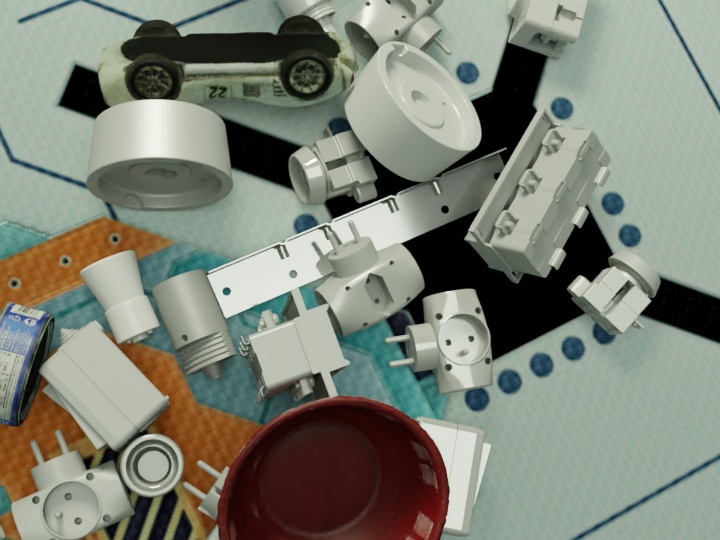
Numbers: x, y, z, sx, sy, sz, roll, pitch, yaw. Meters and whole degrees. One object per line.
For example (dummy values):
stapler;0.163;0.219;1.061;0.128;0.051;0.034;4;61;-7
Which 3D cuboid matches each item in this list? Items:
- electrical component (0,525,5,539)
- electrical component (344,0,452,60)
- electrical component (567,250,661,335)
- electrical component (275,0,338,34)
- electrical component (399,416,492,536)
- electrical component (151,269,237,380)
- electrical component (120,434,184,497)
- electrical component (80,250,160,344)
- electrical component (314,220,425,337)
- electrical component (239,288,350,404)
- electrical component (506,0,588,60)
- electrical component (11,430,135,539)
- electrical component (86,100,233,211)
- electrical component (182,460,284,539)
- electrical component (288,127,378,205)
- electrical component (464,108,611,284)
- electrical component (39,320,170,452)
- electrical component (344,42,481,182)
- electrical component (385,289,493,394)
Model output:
electrical component;-0.296;0.136;0.767;0.074;0.052;0.138;-37;87;-15
electrical component;0.041;-0.201;0.895;0.079;0.043;0.077;45;76;1
electrical component;0.212;0.018;0.882;0.066;0.048;0.055;43;83;1
electrical component;-0.040;-0.214;0.885;0.043;0.043;0.062;-33;94;-14
electrical component;0.059;0.164;0.817;0.061;0.061;0.096;12;77;-7
electrical component;-0.124;0.045;0.819;0.043;0.043;0.081;-21;84;-13
electrical component;-0.152;0.144;0.789;0.045;0.055;0.045;2;79;-9
electrical component;-0.179;0.023;0.816;0.044;0.044;0.065;-24;88;-13
electrical component;0.000;0.000;0.842;0.077;0.043;0.079;-30;108;-14
electrical component;-0.051;0.064;0.788;0.063;0.121;0.078;-19;83;-10
electrical component;0.162;-0.236;0.919;0.056;0.050;0.089;18;77;-6
electrical component;-0.215;0.156;0.781;0.077;0.044;0.079;-22;83;-13
electrical component;-0.151;-0.091;0.811;0.108;0.108;0.060;0;73;-10
electrical component;-0.094;0.171;0.797;0.076;0.047;0.083;34;76;-2
electrical component;-0.024;-0.080;0.860;0.055;0.048;0.066;-20;83;-20
electrical component;0.147;-0.057;0.869;0.079;0.063;0.121;44;71;-42
electrical component;-0.194;0.085;0.790;0.061;0.061;0.096;-44;89;-15
electrical component;0.037;-0.120;0.854;0.108;0.060;0.108;29;39;-27
electrical component;0.060;0.059;0.847;0.079;0.044;0.077;-8;81;-11
